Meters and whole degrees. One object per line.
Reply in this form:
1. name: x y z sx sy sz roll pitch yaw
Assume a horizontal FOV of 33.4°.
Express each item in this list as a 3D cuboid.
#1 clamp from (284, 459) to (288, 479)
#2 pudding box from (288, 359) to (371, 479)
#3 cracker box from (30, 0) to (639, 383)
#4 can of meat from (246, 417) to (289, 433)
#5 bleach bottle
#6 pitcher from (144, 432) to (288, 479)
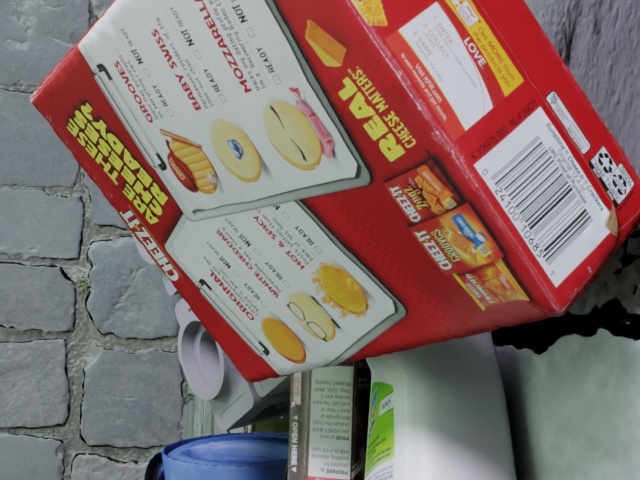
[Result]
1. clamp: -0.021 0.204 0.640 0.210 0.036 0.164 99 -176 -51
2. pudding box: 0.020 0.103 0.558 0.113 0.039 0.090 12 -102 -67
3. cracker box: -0.007 -0.038 0.405 0.164 0.072 0.214 54 149 -8
4. can of meat: -0.036 0.169 0.922 0.084 0.057 0.102 133 139 -77
5. bleach bottle: 0.050 0.104 0.457 0.103 0.068 0.251 124 150 -65
6. pitcher: -0.059 0.269 0.806 0.149 0.145 0.243 180 90 -80
